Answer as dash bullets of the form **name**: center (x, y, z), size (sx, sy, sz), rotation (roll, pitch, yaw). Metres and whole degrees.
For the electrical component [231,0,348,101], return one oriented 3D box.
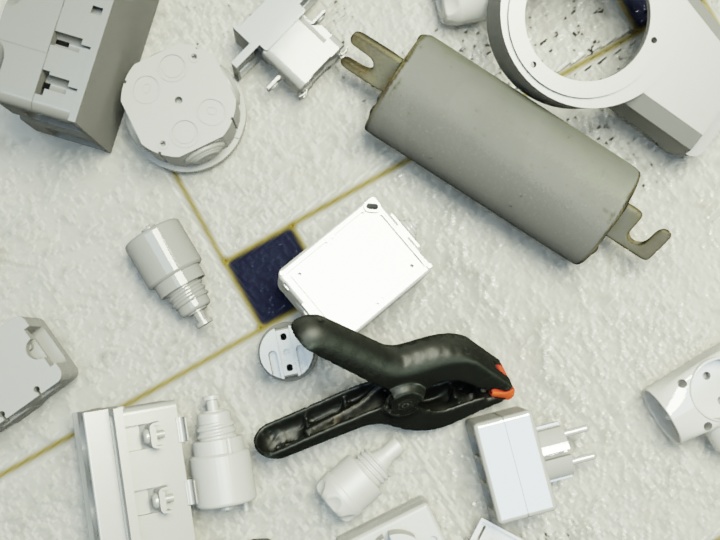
- **electrical component**: center (-0.046, -0.152, 0.722), size (0.064, 0.042, 0.081), rotation (43, 87, -3)

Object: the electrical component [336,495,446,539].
- **electrical component**: center (0.024, 0.183, 0.684), size (0.066, 0.076, 0.047), rotation (-26, 87, -3)

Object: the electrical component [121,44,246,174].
- **electrical component**: center (-0.117, -0.107, 0.711), size (0.080, 0.051, 0.080), rotation (0, 86, -2)

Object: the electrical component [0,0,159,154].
- **electrical component**: center (-0.171, -0.180, 0.687), size (0.060, 0.105, 0.186), rotation (17, 86, -1)

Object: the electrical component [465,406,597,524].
- **electrical component**: center (0.116, 0.122, 0.706), size (0.077, 0.047, 0.065), rotation (-14, 87, -3)

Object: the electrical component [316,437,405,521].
- **electrical component**: center (0.003, 0.134, 0.708), size (0.061, 0.035, 0.035), rotation (-40, 88, -6)

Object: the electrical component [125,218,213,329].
- **electrical component**: center (-0.122, 0.003, 0.709), size (0.040, 0.040, 0.078), rotation (-31, 88, -4)

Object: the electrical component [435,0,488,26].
- **electrical component**: center (0.083, -0.190, 0.728), size (0.062, 0.043, 0.043), rotation (-11, 87, -4)

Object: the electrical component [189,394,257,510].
- **electrical component**: center (-0.092, 0.121, 0.702), size (0.040, 0.040, 0.078), rotation (-9, 86, -2)

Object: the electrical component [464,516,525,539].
- **electrical component**: center (0.080, 0.206, 0.691), size (0.042, 0.064, 0.081), rotation (27, 86, -1)

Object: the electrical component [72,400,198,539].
- **electrical component**: center (-0.141, 0.146, 0.686), size (0.063, 0.079, 0.121), rotation (-7, 86, -24)

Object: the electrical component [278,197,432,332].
- **electrical component**: center (0.000, 0.000, 0.707), size (0.096, 0.061, 0.061), rotation (-40, 87, -9)

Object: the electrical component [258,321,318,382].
- **electrical component**: center (-0.047, 0.054, 0.705), size (0.040, 0.046, 0.040), rotation (0, 86, -2)

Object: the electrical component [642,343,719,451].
- **electrical component**: center (0.242, 0.093, 0.713), size (0.077, 0.044, 0.079), rotation (-31, 88, -3)

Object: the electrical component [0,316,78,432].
- **electrical component**: center (-0.234, 0.074, 0.693), size (0.089, 0.055, 0.050), rotation (-36, 88, -4)
